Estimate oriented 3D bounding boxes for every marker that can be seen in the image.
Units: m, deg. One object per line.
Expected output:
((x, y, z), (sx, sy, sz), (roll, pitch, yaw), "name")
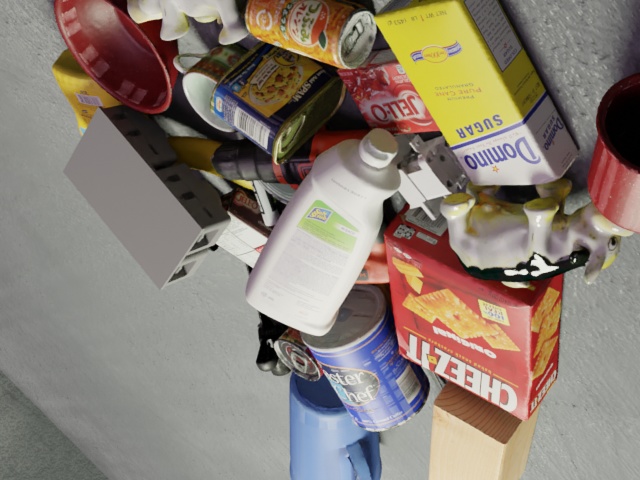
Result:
((-0.070, -0.072, 1.169), (0.020, 0.020, 0.121), (9, 125, 47), "marker")

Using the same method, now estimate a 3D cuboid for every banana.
((-0.142, -0.087, 1.222), (0.198, 0.037, 0.070), (16, 127, 24), "banana")

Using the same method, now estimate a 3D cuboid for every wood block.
((0.186, 0.226, 1.220), (0.091, 0.090, 0.206), (29, 150, 23), "wood block")

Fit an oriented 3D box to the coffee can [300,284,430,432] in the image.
((0.052, 0.132, 1.206), (0.103, 0.102, 0.140), (11, 140, 45), "coffee can")

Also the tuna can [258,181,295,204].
((-0.036, -0.078, 1.126), (0.086, 0.033, 0.086), (31, 151, 19), "tuna can")

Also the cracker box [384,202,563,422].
((0.152, 0.071, 1.058), (0.164, 0.072, 0.214), (27, 150, 27), "cracker box")

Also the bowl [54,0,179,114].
((-0.202, -0.213, 1.124), (0.162, 0.055, 0.162), (32, 151, 19), "bowl")

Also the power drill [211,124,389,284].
((0.000, -0.034, 1.069), (0.185, 0.057, 0.187), (0, 139, 23), "power drill")

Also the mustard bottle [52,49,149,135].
((-0.247, -0.142, 1.281), (0.096, 0.058, 0.191), (11, 143, 19), "mustard bottle")

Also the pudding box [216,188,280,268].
((-0.080, -0.009, 1.241), (0.113, 0.039, 0.090), (36, 151, -23), "pudding box")

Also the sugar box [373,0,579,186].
((0.124, -0.121, 0.843), (0.094, 0.048, 0.176), (1, 131, 52), "sugar box")

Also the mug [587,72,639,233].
((0.246, -0.058, 0.746), (0.117, 0.093, 0.081), (-1, 149, 3), "mug")

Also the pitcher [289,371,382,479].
((0.024, 0.261, 1.439), (0.149, 0.145, 0.243), (15, 143, 15), "pitcher")

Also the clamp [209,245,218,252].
((-0.164, -0.028, 1.322), (0.171, 0.039, 0.120), (30, 155, -21), "clamp")

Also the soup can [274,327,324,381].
((0.002, 0.109, 1.274), (0.068, 0.102, 0.068), (31, 151, 19), "soup can")

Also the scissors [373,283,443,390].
((0.088, 0.102, 1.248), (0.096, 0.016, 0.201), (21, 146, 37), "scissors")

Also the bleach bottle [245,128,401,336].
((0.015, -0.010, 1.000), (0.102, 0.068, 0.251), (24, 138, -9), "bleach bottle")

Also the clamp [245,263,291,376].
((-0.061, 0.127, 1.377), (0.036, 0.164, 0.210), (-9, 146, 4), "clamp")

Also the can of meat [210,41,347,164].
((-0.039, -0.132, 0.980), (0.084, 0.102, 0.057), (37, 152, 14), "can of meat")

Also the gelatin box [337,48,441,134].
((0.066, -0.128, 0.924), (0.089, 0.030, 0.073), (4, 135, 50), "gelatin box")
